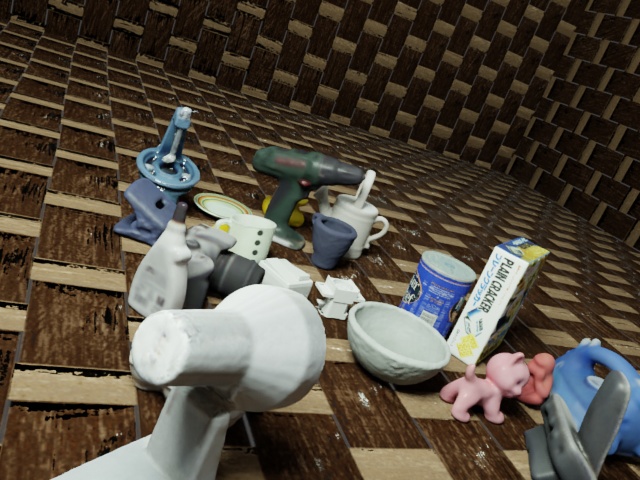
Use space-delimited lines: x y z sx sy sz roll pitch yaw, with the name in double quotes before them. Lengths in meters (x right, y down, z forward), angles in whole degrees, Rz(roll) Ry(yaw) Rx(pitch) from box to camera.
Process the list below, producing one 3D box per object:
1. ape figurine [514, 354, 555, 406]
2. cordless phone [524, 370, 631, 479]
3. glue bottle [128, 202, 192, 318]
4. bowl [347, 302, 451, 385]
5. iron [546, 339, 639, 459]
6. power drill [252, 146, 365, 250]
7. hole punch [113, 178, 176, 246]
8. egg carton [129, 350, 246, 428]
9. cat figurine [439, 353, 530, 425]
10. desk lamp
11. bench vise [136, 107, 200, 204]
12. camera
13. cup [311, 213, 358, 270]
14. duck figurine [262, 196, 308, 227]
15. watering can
"ape figurine" 0.355 0.227 0.948 0.076 0.092 0.077 14 21 -20
"cordless phone" 0.361 0.243 0.774 0.094 0.185 0.147 22 20 2
"glue bottle" -0.205 0.028 0.771 0.078 0.173 0.037 29 21 21
"bowl" 0.109 0.168 0.874 0.167 0.075 0.167 19 20 -7
"iron" 0.459 0.240 0.947 0.119 0.141 0.258 16 20 -13
"power drill" -0.043 -0.092 1.195 0.229 0.208 0.076 23 20 4
"hole punch" -0.292 -0.050 1.006 0.101 0.091 0.108 20 20 -4
"egg carton" -0.139 0.154 0.663 0.150 0.069 0.107 27 20 15
"cat figurine" 0.258 0.209 0.857 0.128 0.118 0.067 11 22 -28
"desk lamp" -0.107 0.145 0.508 0.117 0.213 0.204 32 22 28
"bench vise" -0.304 -0.170 1.116 0.122 0.220 0.206 3 26 -41
"camera" -0.158 0.044 0.884 0.137 0.101 0.143 22 20 2
"cup" 0.011 0.004 1.169 0.092 0.095 0.117 1 28 -44
"duck figurine" -0.077 -0.087 1.330 0.104 0.086 0.077 20 20 -4
"watering can" 0.070 -0.066 1.266 0.173 0.194 0.100 14 21 -19
